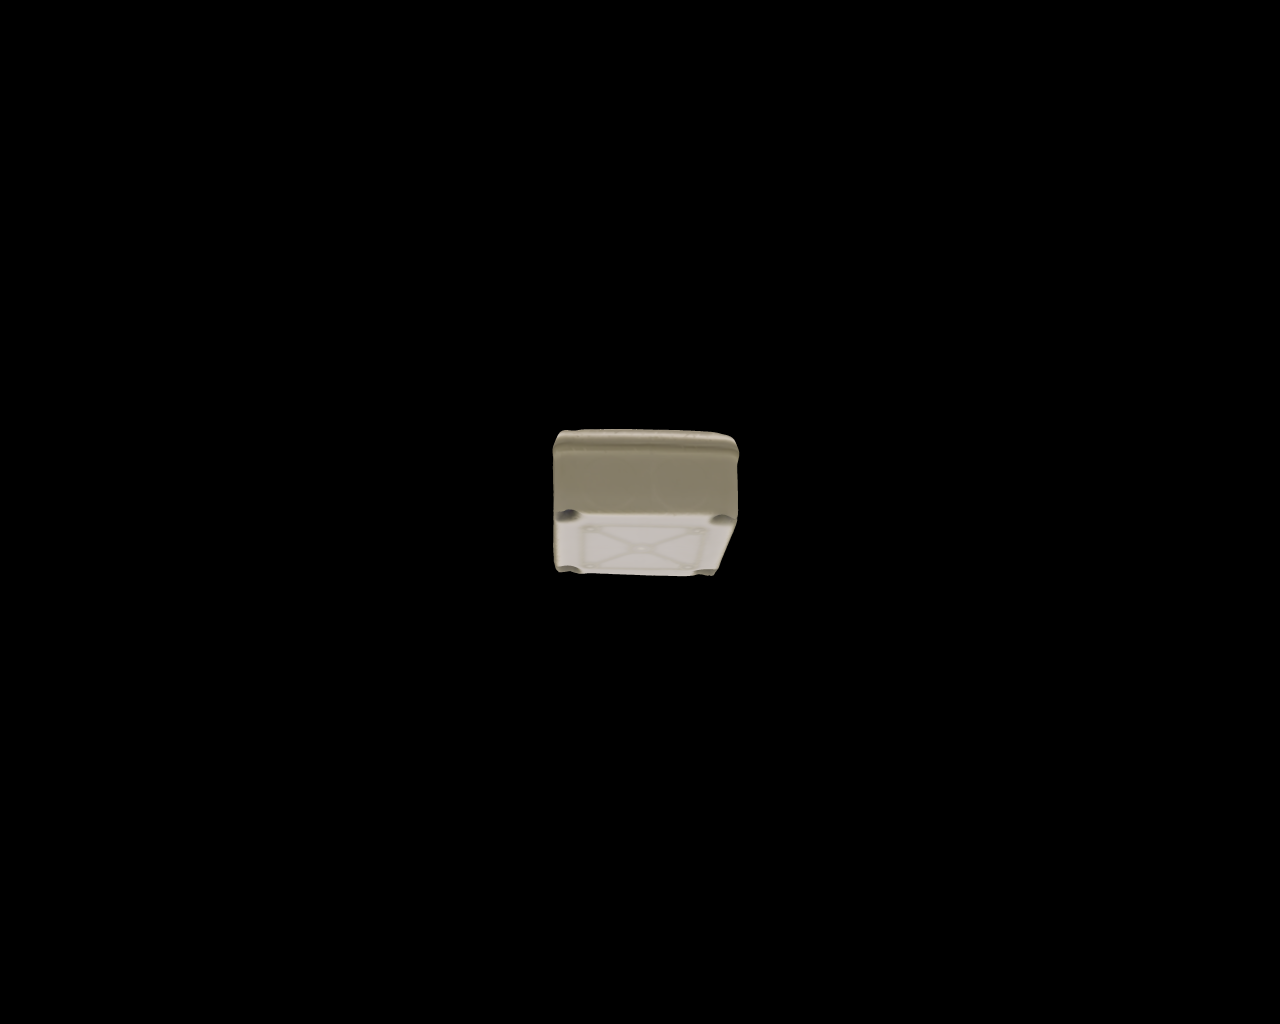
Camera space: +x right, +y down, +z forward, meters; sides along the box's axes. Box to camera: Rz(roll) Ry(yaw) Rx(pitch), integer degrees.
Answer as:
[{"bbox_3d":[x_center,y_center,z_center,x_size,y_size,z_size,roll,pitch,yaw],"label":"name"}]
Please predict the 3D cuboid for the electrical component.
[{"bbox_3d":[0.001,-0.003,0.650,0.109,0.056,0.108,1,-23,-3],"label":"electrical component"}]
